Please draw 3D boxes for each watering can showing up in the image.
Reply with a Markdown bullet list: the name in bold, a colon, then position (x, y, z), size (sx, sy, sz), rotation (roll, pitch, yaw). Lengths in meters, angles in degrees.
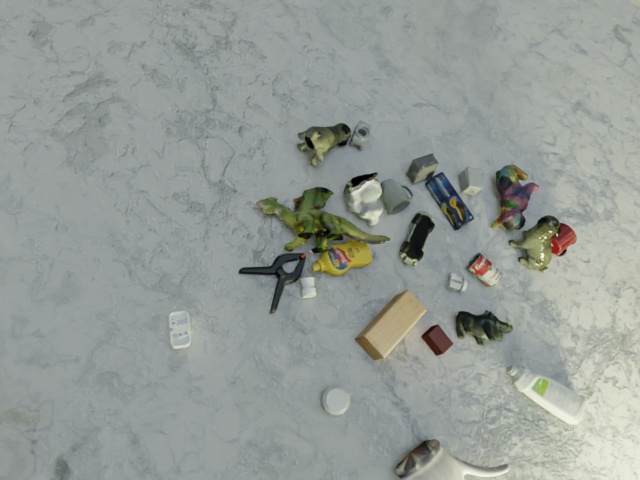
- **watering can**: position (0.356, 0.663, 1.442), size (0.351, 0.102, 0.226), rotation (-29, 79, -23)

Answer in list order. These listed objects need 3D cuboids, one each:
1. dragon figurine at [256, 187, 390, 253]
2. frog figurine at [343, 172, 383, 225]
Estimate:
- **dragon figurine**: position (0.005, -0.082, 1.622), size (0.410, 0.119, 0.249), rotation (1, 53, -6)
- **frog figurine**: position (0.154, -0.134, 1.716), size (0.139, 0.123, 0.157), rotation (-42, 121, -32)
